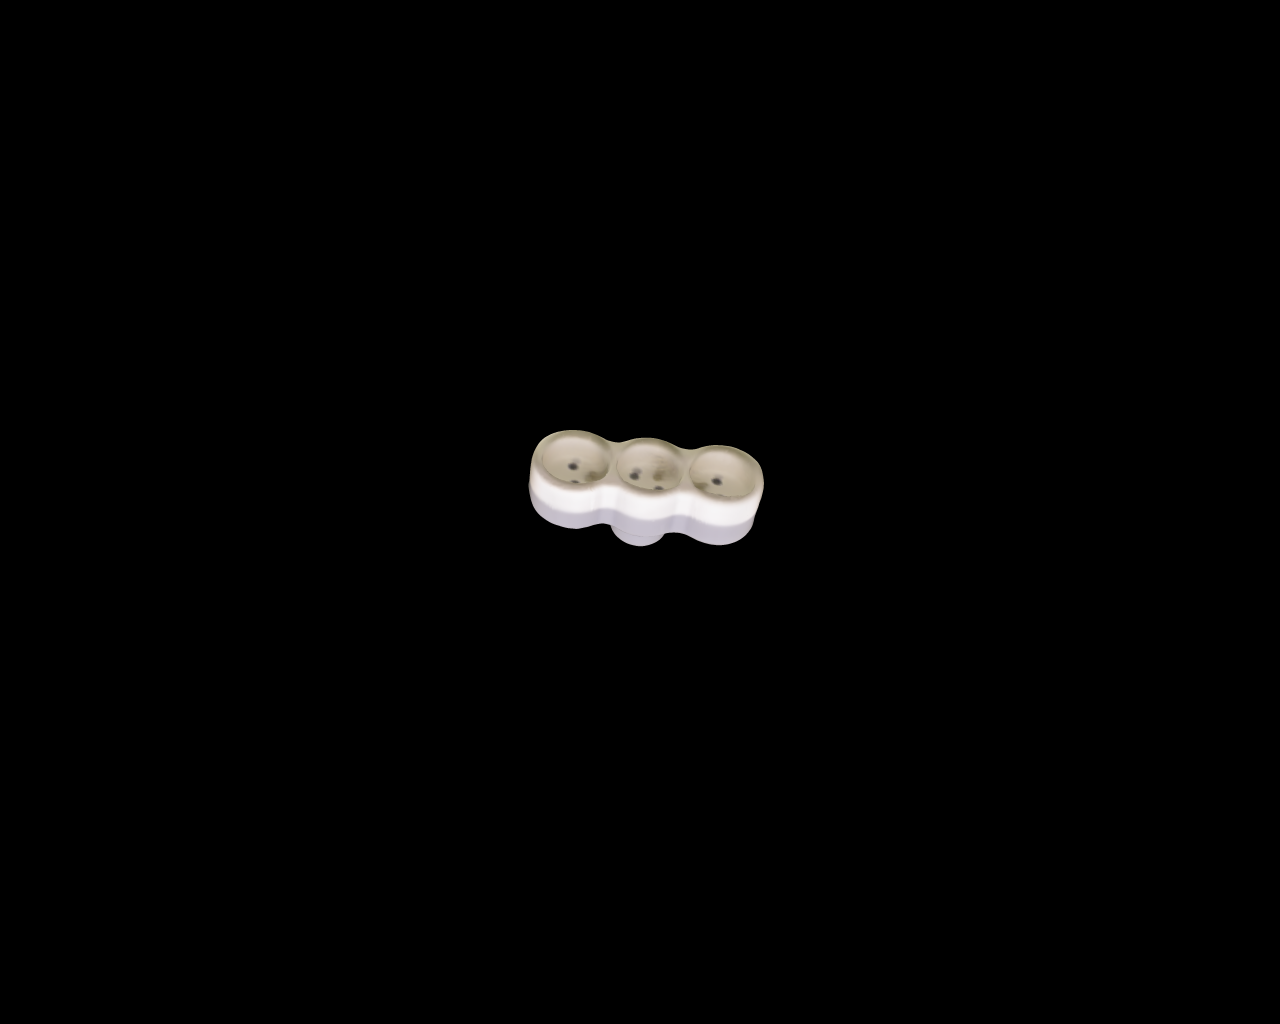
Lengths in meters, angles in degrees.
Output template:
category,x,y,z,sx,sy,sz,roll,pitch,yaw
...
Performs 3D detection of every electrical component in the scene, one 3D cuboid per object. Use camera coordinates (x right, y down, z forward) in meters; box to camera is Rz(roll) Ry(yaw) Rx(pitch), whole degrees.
category,x,y,z,sx,sy,sz,roll,pitch,yaw
electrical component,0.001,-0.003,0.650,0.138,0.052,0.073,6,-43,-7
